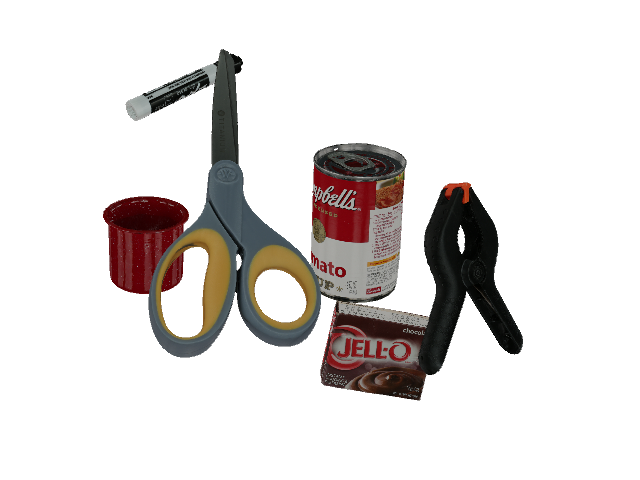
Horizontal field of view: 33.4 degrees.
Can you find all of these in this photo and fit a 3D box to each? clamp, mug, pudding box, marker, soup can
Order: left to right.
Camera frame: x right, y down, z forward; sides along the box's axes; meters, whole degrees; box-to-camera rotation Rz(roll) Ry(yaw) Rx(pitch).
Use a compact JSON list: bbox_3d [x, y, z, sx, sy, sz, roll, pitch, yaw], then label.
[{"bbox_3d":[-0.201,0.002,1.190,0.093,0.081,0.117,-19,34,-38],"label":"mug"},{"bbox_3d":[-0.120,-0.139,0.959,0.120,0.020,0.020,-31,16,-29],"label":"marker"},{"bbox_3d":[0.027,-0.013,0.795,0.068,0.102,0.068,2,26,-1],"label":"soup can"},{"bbox_3d":[0.063,0.120,1.161,0.113,0.090,0.039,9,24,-5],"label":"pudding box"},{"bbox_3d":[0.123,0.037,0.959,0.120,0.171,0.039,-19,7,-41],"label":"clamp"}]

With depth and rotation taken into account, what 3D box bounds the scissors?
[{"bbox_3d":[-0.034,-0.022,0.578,0.096,0.201,0.016,16,-35,0],"label":"scissors"}]
